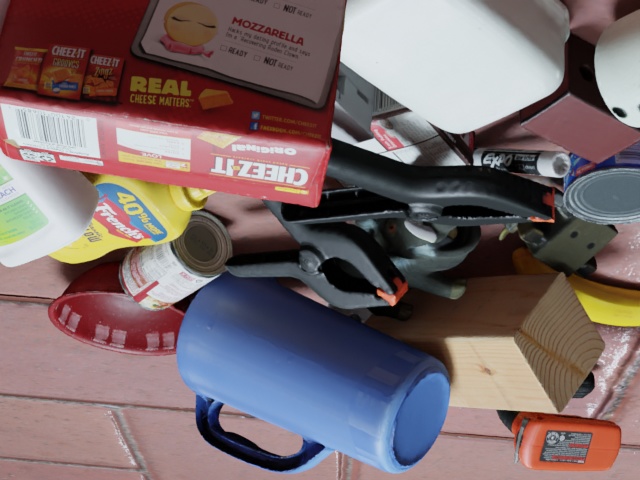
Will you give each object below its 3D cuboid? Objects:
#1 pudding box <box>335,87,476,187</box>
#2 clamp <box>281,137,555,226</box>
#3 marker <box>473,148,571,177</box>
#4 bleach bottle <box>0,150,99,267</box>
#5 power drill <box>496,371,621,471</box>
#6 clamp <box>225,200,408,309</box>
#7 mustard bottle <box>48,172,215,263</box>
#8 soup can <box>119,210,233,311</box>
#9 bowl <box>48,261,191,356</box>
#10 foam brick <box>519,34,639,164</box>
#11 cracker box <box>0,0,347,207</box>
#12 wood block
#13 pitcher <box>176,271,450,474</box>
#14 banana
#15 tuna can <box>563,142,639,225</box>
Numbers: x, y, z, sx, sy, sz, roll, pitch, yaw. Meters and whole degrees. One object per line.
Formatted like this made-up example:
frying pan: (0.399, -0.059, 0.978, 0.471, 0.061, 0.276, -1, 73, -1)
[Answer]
pudding box: (0.050, -0.079, 0.821, 0.114, 0.039, 0.090, -11, 147, 32)
clamp: (0.073, -0.037, 0.790, 0.210, 0.036, 0.164, 3, 167, 1)
marker: (0.140, -0.060, 0.807, 0.020, 0.020, 0.121, 25, 173, -31)
bleach bottle: (-0.285, -0.088, 0.813, 0.103, 0.068, 0.250, -19, 130, 28)
power drill: (0.239, 0.176, 1.127, 0.184, 0.057, 0.188, 3, -164, -16)
clamp: (-0.006, 0.001, 0.902, 0.172, 0.039, 0.120, 17, 132, 20)
mustard bottle: (-0.169, -0.033, 0.925, 0.192, 0.058, 0.096, -11, 134, 28)
soup can: (-0.136, 0.020, 1.007, 0.068, 0.068, 0.102, 23, 147, -29)
bowl: (-0.199, 0.067, 1.118, 0.162, 0.055, 0.162, 5, 151, 2)
foam brick: (0.184, -0.097, 0.746, 0.078, 0.053, 0.051, 21, 148, -26)
cracker box: (-0.066, -0.133, 0.562, 0.164, 0.213, 0.072, 8, 153, -3)
wood block: (0.142, 0.095, 0.988, 0.207, 0.090, 0.090, -6, 124, 52)
pitcher: (-0.009, 0.132, 0.989, 0.243, 0.144, 0.149, 20, 132, 35)
banana: (0.260, 0.048, 1.018, 0.197, 0.037, 0.070, 13, 135, -15)
tuna can: (0.237, -0.047, 0.847, 0.086, 0.033, 0.086, 5, 152, 2)
